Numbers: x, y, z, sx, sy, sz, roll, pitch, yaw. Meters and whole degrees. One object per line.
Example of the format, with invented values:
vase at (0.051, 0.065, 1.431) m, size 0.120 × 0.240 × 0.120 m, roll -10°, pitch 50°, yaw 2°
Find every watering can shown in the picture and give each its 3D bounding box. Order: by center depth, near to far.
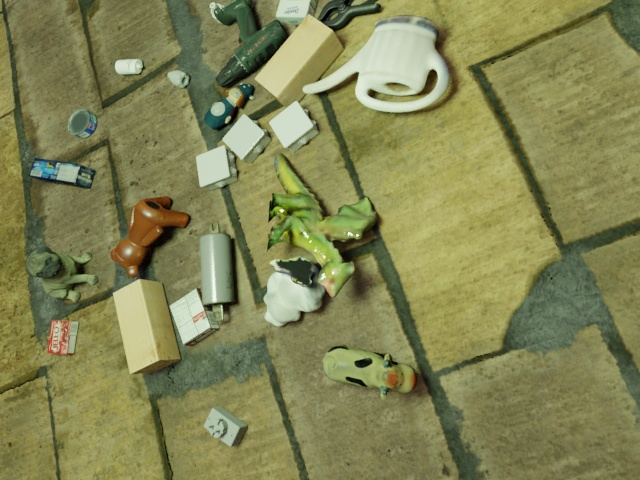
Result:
watering can at (0.134, -0.408, 1.186) m, size 0.349 × 0.103 × 0.226 m, roll 15°, pitch 82°, yaw 25°

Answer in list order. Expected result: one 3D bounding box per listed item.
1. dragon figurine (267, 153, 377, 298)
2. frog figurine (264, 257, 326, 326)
dragon figurine at (0.003, -0.058, 1.149) m, size 0.243 × 0.119 × 0.420 m, roll 3°, pitch 50°, yaw -3°
frog figurine at (-0.058, 0.123, 1.149) m, size 0.138 × 0.125 × 0.156 m, roll 20°, pitch 122°, yaw 17°
